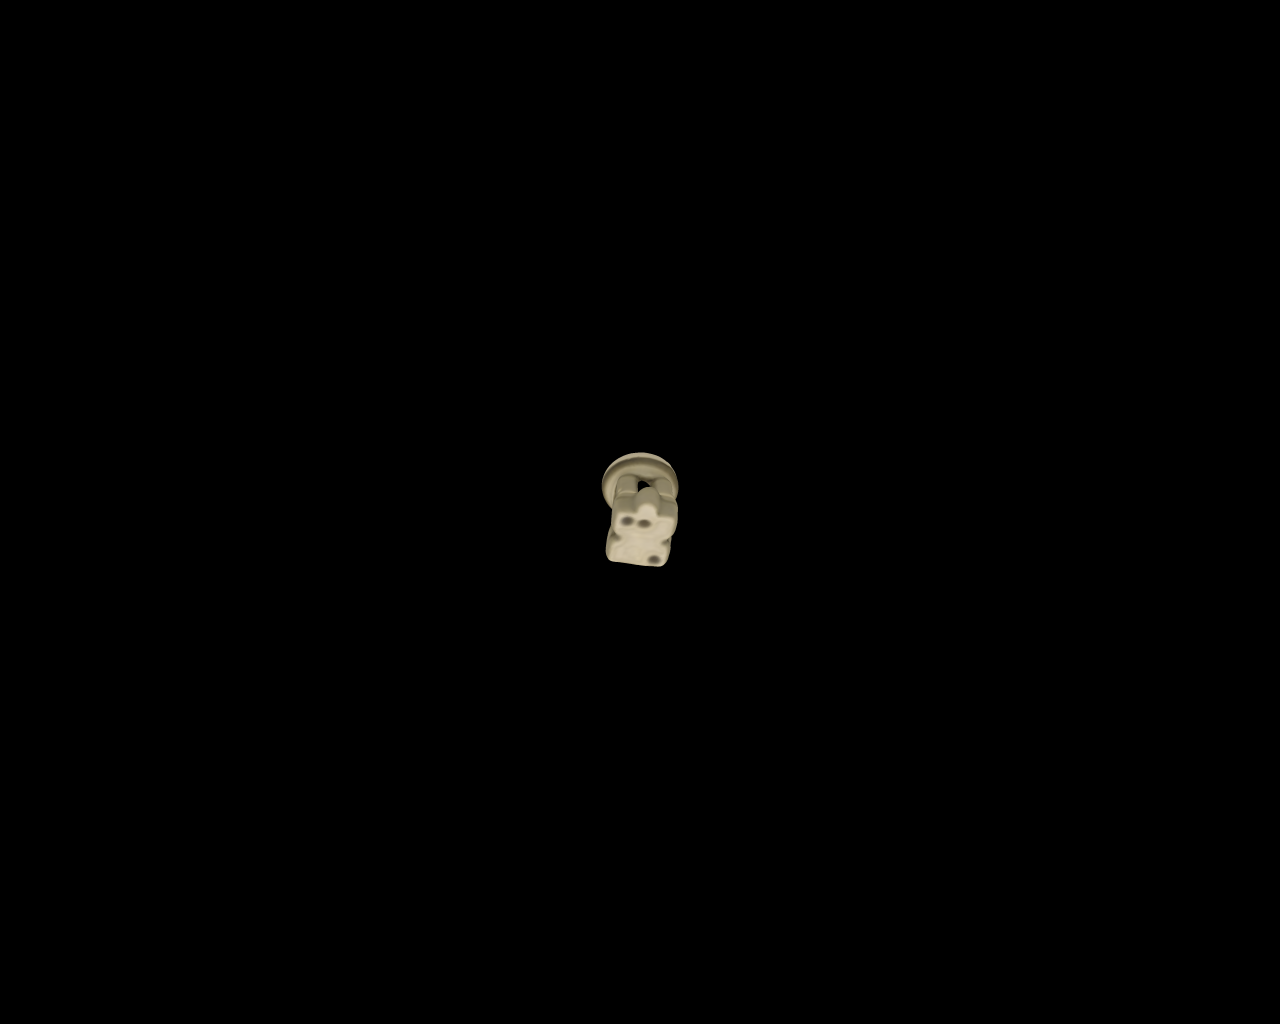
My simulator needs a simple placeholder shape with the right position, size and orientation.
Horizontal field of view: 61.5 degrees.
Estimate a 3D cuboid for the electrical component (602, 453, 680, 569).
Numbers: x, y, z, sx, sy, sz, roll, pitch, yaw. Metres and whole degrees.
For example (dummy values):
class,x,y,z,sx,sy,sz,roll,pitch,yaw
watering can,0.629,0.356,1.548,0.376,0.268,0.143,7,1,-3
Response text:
class,x,y,z,sx,sy,sz,roll,pitch,yaw
electrical component,0.001,-0.003,0.650,0.048,0.066,0.055,7,43,-7
